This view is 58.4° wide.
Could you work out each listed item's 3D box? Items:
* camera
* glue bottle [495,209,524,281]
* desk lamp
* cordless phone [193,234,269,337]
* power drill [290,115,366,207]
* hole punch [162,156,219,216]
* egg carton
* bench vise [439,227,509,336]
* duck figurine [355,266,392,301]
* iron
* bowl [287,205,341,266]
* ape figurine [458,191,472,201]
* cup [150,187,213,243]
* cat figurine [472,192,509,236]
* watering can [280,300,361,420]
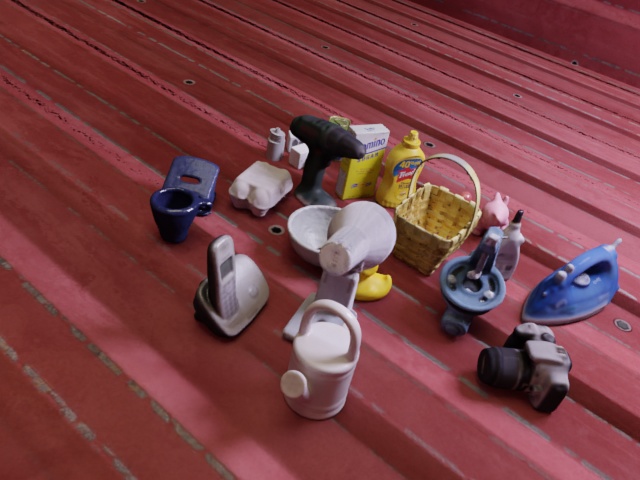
[{"bbox_3d":[0.343,0.203,0.978,0.137,0.101,0.143,8,37,-5],"label":"camera"},{"bbox_3d":[0.384,0.009,1.181,0.078,0.173,0.037,4,38,-10],"label":"glue bottle"},{"bbox_3d":[0.038,0.058,0.984,0.117,0.213,0.203,23,38,14],"label":"desk lamp"},{"bbox_3d":[-0.143,0.056,0.957,0.094,0.185,0.148,22,38,13],"label":"cordless phone"},{"bbox_3d":[0.008,-0.171,1.276,0.076,0.208,0.228,-18,47,-34],"label":"power drill"},{"bbox_3d":[-0.273,-0.117,1.222,0.108,0.091,0.101,12,37,-1],"label":"hole punch"},{"bbox_3d":[-0.129,-0.116,1.281,0.107,0.069,0.150,22,38,12],"label":"egg carton"},{"bbox_3d":[0.287,0.045,1.069,0.121,0.220,0.207,13,37,0],"label":"bench vise"},{"bbox_3d":[0.090,0.064,1.098,0.104,0.086,0.077,9,37,-4],"label":"duck figurine"},{"bbox_3d":[0.514,0.079,1.155,0.259,0.141,0.118,-17,46,-33],"label":"iron"},{"bbox_3d":[0.011,0.004,1.161,0.167,0.075,0.167,8,37,-6],"label":"bowl"},{"bbox_3d":[0.326,-0.074,1.340,0.076,0.092,0.077,-6,41,-22],"label":"ape figurine"},{"bbox_3d":[-0.272,-0.044,1.125,0.118,0.095,0.091,-2,39,-18],"label":"cup"},{"bbox_3d":[0.406,-0.060,1.324,0.067,0.118,0.128,31,41,23],"label":"cat figurine"},{"bbox_3d":[0.005,0.173,0.842,0.101,0.194,0.173,14,37,2],"label":"watering can"}]
